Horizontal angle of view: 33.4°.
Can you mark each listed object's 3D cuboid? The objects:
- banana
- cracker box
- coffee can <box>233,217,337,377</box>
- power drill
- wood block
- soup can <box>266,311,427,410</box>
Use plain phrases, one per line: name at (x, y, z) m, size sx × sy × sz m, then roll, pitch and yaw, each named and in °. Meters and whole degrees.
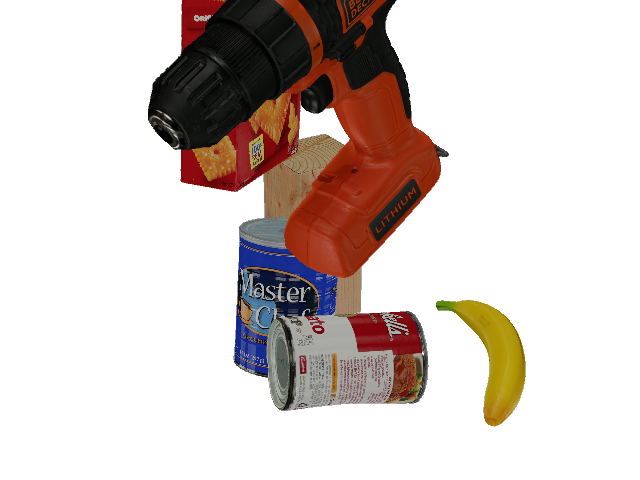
banana at (0.181, 0.120, 1.130) m, size 0.069 × 0.037 × 0.198 m, roll -24°, pitch 34°, yaw 4°
cracker box at (-0.072, -0.173, 1.059) m, size 0.072 × 0.214 × 0.164 m, roll 11°, pitch 22°, yaw 18°
coffee can at (-0.034, 0.056, 1.076) m, size 0.103 × 0.140 × 0.103 m, roll 3°, pitch 15°, yaw -1°
power drill at (0.000, -0.065, 0.556) m, size 0.057 × 0.184 × 0.187 m, roll 30°, pitch -27°, yaw 30°
wood block at (-0.009, -0.010, 1.278) m, size 0.090 × 0.206 × 0.090 m, roll -15°, pitch 31°, yaw -27°
soup can at (0.018, 0.087, 0.770) m, size 0.102 × 0.068 × 0.069 m, roll -1°, pitch 0°, yaw -17°
